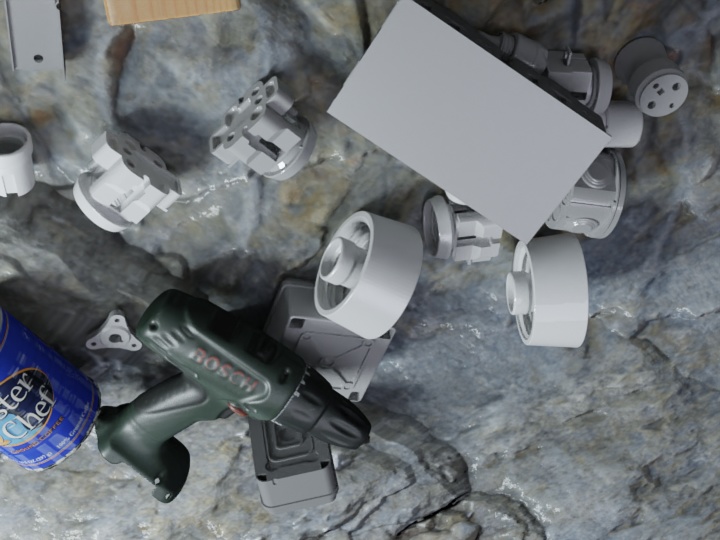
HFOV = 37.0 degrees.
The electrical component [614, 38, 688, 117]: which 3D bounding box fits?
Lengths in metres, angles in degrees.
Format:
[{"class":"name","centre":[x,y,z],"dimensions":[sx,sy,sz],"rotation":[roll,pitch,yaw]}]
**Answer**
[{"class":"electrical component","centre":[0.240,-0.159,0.887],"dimensions":[0.045,0.055,0.045],"rotation":[-7,134,-8]}]

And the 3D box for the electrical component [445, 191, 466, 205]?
[{"class":"electrical component","centre":[0.121,-0.095,0.917],"dimensions":[0.095,0.053,0.059],"rotation":[-2,133,-12]}]

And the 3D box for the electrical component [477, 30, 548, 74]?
[{"class":"electrical component","centre":[0.118,-0.174,0.857],"dimensions":[0.061,0.035,0.035],"rotation":[20,125,-21]}]

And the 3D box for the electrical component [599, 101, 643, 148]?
[{"class":"electrical component","centre":[0.205,-0.125,0.920],"dimensions":[0.078,0.040,0.040],"rotation":[-1,133,-13]}]

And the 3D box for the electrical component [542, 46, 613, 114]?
[{"class":"electrical component","centre":[0.174,-0.151,0.884],"dimensions":[0.055,0.048,0.066],"rotation":[1,130,-7]}]

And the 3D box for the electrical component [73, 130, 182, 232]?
[{"class":"electrical component","centre":[-0.192,-0.068,0.864],"dimensions":[0.057,0.058,0.078],"rotation":[-40,129,18]}]

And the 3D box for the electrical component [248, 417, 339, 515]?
[{"class":"electrical component","centre":[-0.069,0.183,1.090],"dimensions":[0.078,0.113,0.057],"rotation":[-12,131,-3]}]

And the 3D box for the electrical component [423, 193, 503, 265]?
[{"class":"electrical component","centre":[0.090,-0.040,0.960],"dimensions":[0.057,0.058,0.078],"rotation":[-7,134,-11]}]

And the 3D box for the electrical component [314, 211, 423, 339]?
[{"class":"electrical component","centre":[0.000,0.000,0.943],"dimensions":[0.060,0.108,0.108],"rotation":[23,123,-24]}]

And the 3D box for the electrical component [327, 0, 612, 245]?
[{"class":"electrical component","centre":[0.084,-0.121,0.832],"dimensions":[0.186,0.060,0.105],"rotation":[33,114,-7]}]

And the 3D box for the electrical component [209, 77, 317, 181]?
[{"class":"electrical component","centre":[-0.072,-0.107,0.856],"dimensions":[0.078,0.058,0.057],"rotation":[-39,126,22]}]

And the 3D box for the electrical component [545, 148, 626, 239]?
[{"class":"electrical component","centre":[0.197,-0.069,0.944],"dimensions":[0.051,0.080,0.080],"rotation":[6,131,-12]}]

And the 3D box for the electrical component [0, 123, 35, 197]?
[{"class":"electrical component","centre":[-0.274,-0.085,0.840],"dimensions":[0.040,0.040,0.046],"rotation":[-4,139,-10]}]

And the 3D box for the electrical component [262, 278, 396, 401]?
[{"class":"electrical component","centre":[-0.035,0.068,1.030],"dimensions":[0.109,0.056,0.108],"rotation":[8,130,-21]}]

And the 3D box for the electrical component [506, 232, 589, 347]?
[{"class":"electrical component","centre":[0.170,0.020,1.004],"dimensions":[0.060,0.108,0.108],"rotation":[-3,133,-3]}]
